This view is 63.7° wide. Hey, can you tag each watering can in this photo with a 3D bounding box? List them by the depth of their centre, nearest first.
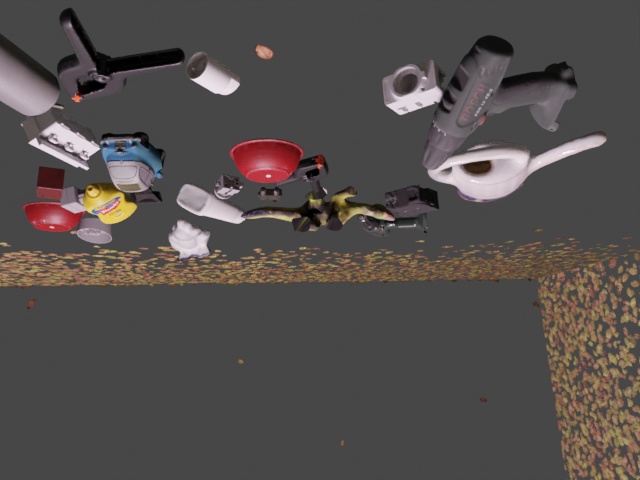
[{"bbox_3d":[0.414,-0.160,1.118,0.347,0.105,0.222,-6,-13,17],"label":"watering can"}]

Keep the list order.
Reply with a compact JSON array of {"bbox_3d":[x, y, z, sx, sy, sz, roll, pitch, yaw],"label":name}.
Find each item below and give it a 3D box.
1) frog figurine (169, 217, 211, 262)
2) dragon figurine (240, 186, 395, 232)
[{"bbox_3d":[-0.426,-0.021,1.658,0.137,0.156,0.125,2,42,19],"label":"frog figurine"},{"bbox_3d":[0.004,-0.074,1.464,0.410,0.123,0.242,0,-4,11],"label":"dragon figurine"}]
